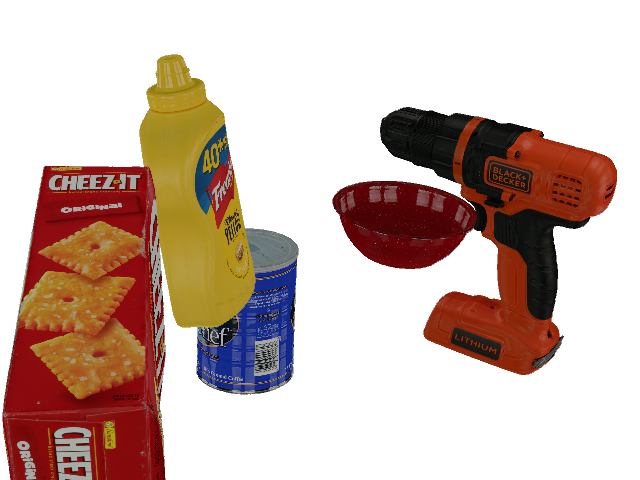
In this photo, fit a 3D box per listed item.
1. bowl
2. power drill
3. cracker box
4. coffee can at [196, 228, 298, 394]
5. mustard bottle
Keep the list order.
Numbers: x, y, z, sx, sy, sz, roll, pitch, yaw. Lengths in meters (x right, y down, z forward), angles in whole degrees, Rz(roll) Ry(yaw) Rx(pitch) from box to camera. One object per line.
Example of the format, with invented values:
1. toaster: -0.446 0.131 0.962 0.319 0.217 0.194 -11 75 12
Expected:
1. bowl: 0.090 -0.013 1.183 0.162 0.055 0.162 5 25 -3
2. power drill: 0.123 -0.002 0.812 0.185 0.188 0.057 20 35 31
3. cracker box: -0.120 0.080 0.583 0.072 0.164 0.214 -1 34 -7
4. coffee can: -0.076 0.071 1.089 0.103 0.140 0.103 2 22 -1
5. mustard bottle: -0.092 -0.040 0.773 0.058 0.191 0.096 -1 26 16
